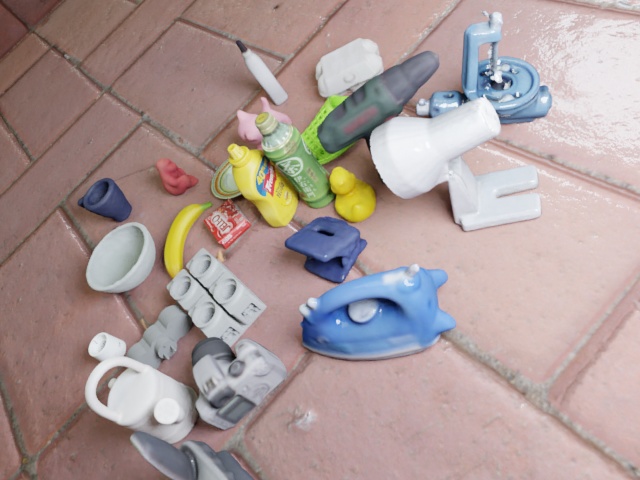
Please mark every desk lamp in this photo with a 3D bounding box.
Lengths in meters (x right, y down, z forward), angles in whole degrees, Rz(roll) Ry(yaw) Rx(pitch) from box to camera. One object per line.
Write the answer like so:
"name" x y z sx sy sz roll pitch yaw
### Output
"desk lamp" 0.204 -0.113 0.855 0.202 0.214 0.118 -11 53 26

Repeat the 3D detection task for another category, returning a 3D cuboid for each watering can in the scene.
"watering can" -0.284 0.251 0.914 0.172 0.195 0.101 -12 53 25

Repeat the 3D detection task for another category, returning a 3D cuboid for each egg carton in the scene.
"egg carton" 0.062 -0.363 1.226 0.150 0.070 0.107 -23 49 17

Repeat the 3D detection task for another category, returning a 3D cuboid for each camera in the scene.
"camera" -0.152 0.207 0.927 0.143 0.101 0.136 -42 46 -1

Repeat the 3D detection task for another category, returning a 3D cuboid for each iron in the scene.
"iron" 0.058 0.102 0.842 0.257 0.142 0.118 -18 50 20

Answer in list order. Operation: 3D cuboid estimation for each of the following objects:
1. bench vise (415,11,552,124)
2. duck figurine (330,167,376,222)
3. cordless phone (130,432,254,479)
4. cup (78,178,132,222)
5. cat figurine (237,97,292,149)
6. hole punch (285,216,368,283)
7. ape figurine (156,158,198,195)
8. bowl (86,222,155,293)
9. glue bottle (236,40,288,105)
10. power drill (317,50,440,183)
"bench vise" 0.250 -0.247 0.918 0.207 0.220 0.121 -26 48 14
"duck figurine" 0.050 -0.088 1.023 0.077 0.086 0.104 -31 47 10
"cordless phone" -0.180 0.335 0.794 0.147 0.186 0.094 22 72 41
"cup" -0.508 -0.083 1.365 0.117 0.095 0.091 -16 51 22
"cat figurine" -0.130 -0.248 1.230 0.067 0.118 0.128 3 60 34
"hole punch" 0.009 0.004 0.979 0.108 0.091 0.101 19 70 40
"ape figurine" -0.337 -0.152 1.309 0.076 0.092 0.077 -30 47 11
"bowl" -0.410 0.049 1.222 0.167 0.075 0.167 -17 51 22
"glue bottle" -0.139 -0.385 1.296 0.037 0.174 0.078 -40 46 1
"power drill" 0.121 -0.191 0.967 0.229 0.209 0.075 -25 48 15
